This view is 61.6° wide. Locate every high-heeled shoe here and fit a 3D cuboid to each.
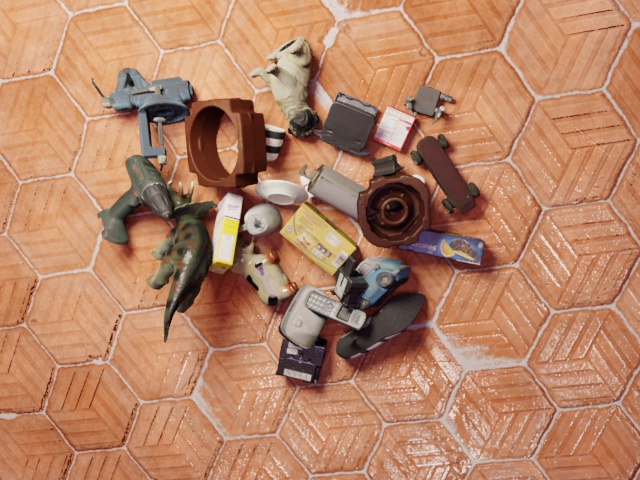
[{"bbox_3d":[0.152,0.219,1.346,0.249,0.145,0.086,-25,71,-17],"label":"high-heeled shoe"}]

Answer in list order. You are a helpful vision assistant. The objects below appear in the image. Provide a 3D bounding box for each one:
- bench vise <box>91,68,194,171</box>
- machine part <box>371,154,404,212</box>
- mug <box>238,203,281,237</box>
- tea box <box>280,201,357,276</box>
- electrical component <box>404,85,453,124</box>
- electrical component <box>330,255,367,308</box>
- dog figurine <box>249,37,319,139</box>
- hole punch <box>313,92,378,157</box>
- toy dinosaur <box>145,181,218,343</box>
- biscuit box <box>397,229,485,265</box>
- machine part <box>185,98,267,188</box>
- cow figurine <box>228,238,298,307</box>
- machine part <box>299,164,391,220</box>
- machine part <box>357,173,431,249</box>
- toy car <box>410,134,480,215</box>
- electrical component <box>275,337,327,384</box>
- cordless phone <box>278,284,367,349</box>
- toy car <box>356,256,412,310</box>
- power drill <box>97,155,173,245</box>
[{"bbox_3d":[-0.407,-0.290,1.273,0.224,0.129,0.240,-6,80,-11],"label":"bench vise"},{"bbox_3d":[0.170,-0.133,1.278,0.084,0.039,0.138,-5,109,42],"label":"machine part"},{"bbox_3d":[-0.155,-0.044,1.302,0.110,0.107,0.080,-14,96,6],"label":"mug"},{"bbox_3d":[-0.003,-0.004,1.312,0.169,0.068,0.098,42,100,-1],"label":"tea box"},{"bbox_3d":[0.249,-0.316,1.249,0.102,0.045,0.078,24,102,2],"label":"electrical component"},{"bbox_3d":[0.071,0.093,1.269,0.048,0.075,0.119,5,113,-31],"label":"electrical component"},{"bbox_3d":[-0.046,-0.356,1.263,0.172,0.121,0.190,-45,121,-10],"label":"dog figurine"},{"bbox_3d":[0.068,-0.275,1.262,0.142,0.092,0.115,20,127,-5],"label":"hole punch"},{"bbox_3d":[-0.307,0.027,1.241,0.131,0.405,0.192,17,125,-33],"label":"toy dinosaur"},{"bbox_3d":[0.286,0.009,1.288,0.203,0.063,0.059,10,98,4],"label":"biscuit box"},{"bbox_3d":[-0.218,-0.224,1.249,0.201,0.087,0.201,6,103,38],"label":"machine part"},{"bbox_3d":[-0.157,0.079,1.337,0.127,0.085,0.195,-34,95,4],"label":"cow figurine"},{"bbox_3d":[0.059,-0.105,1.265,0.243,0.079,0.079,27,101,-15],"label":"machine part"},{"bbox_3d":[0.166,-0.067,1.219,0.179,0.056,0.179,-1,103,-4],"label":"machine part"},{"bbox_3d":[0.295,-0.154,1.266,0.089,0.053,0.202,-34,90,-1],"label":"toy car"},{"bbox_3d":[-0.044,0.287,1.368,0.115,0.058,0.134,14,100,1],"label":"electrical component"},{"bbox_3d":[0.008,0.201,1.288,0.184,0.088,0.146,19,62,21],"label":"cordless phone"},{"bbox_3d":[0.136,0.094,1.305,0.161,0.109,0.103,-47,68,25],"label":"toy car"},{"bbox_3d":[-0.449,-0.082,1.297,0.207,0.086,0.232,-48,53,26],"label":"power drill"}]
